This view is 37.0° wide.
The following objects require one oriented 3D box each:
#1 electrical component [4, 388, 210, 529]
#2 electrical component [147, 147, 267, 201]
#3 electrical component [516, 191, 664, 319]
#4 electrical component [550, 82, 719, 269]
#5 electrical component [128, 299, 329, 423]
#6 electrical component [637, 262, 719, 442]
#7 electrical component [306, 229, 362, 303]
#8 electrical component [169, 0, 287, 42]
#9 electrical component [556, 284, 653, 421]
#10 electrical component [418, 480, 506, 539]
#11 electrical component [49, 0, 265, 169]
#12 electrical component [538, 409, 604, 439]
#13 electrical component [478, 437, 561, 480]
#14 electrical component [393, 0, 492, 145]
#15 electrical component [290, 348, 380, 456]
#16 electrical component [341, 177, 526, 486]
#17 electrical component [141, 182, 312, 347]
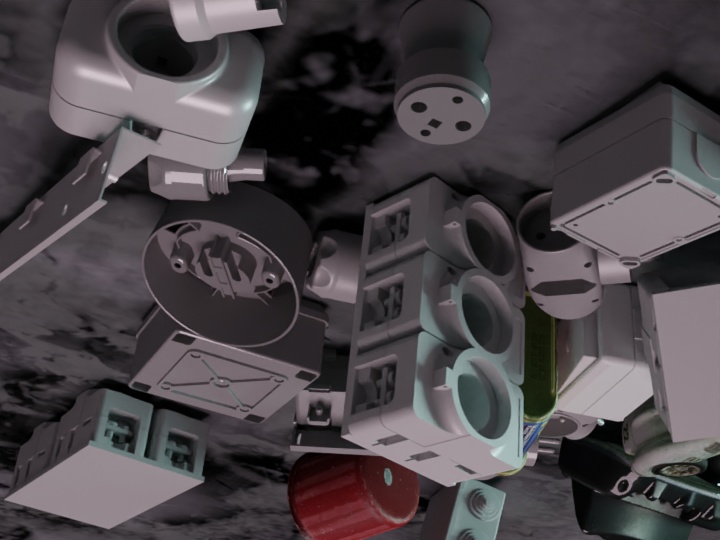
[{"bbox_3d":[-0.226,0.168,0.957,0.105,0.060,0.186,25,143,-28],"label":"electrical component"},{"bbox_3d":[-0.082,-0.059,0.586,0.062,0.043,0.043,3,148,1],"label":"electrical component"},{"bbox_3d":[0.137,-0.009,0.632,0.079,0.043,0.077,-5,147,16],"label":"electrical component"},{"bbox_3d":[0.145,-0.047,0.561,0.062,0.061,0.096,24,150,-26],"label":"electrical component"},{"bbox_3d":[-0.094,0.055,0.759,0.109,0.056,0.109,19,146,-21],"label":"electrical component"},{"bbox_3d":[0.245,0.038,0.623,0.150,0.089,0.061,-10,-170,7],"label":"electrical component"},{"bbox_3d":[0.000,0.000,0.669,0.062,0.043,0.043,12,148,-14],"label":"electrical component"},{"bbox_3d":[-0.059,-0.124,0.481,0.046,0.040,0.040,-5,147,7],"label":"electrical component"},{"bbox_3d":[0.161,0.057,0.718,0.061,0.061,0.096,12,148,-11],"label":"electrical component"},{"bbox_3d":[0.091,0.248,1.003,0.048,0.099,0.099,24,146,-5],"label":"electrical component"},{"bbox_3d":[-0.097,-0.094,0.521,0.095,0.053,0.059,14,147,-13],"label":"electrical component"},{"bbox_3d":[0.154,0.104,0.811,0.077,0.044,0.079,-22,139,37],"label":"electrical component"},{"bbox_3d":[0.121,0.139,0.873,0.079,0.044,0.077,7,148,-2],"label":"electrical component"},{"bbox_3d":[0.039,-0.093,0.501,0.045,0.055,0.045,4,148,2],"label":"electrical component"},{"bbox_3d":[0.013,0.099,0.804,0.121,0.078,0.063,2,126,5],"label":"electrical component"},{"bbox_3d":[0.049,0.034,0.614,0.062,0.150,0.089,-23,138,40],"label":"electrical component"},{"bbox_3d":[-0.078,-0.006,0.646,0.099,0.064,0.099,12,149,7],"label":"electrical component"}]
